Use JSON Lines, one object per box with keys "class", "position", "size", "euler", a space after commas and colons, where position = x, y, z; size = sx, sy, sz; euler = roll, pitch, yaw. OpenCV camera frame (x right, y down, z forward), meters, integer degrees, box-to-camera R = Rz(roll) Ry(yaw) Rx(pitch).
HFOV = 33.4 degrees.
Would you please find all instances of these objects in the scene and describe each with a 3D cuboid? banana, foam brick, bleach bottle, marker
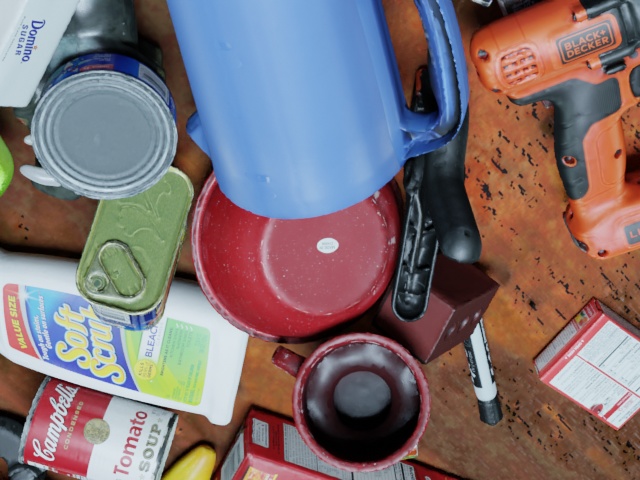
{"class": "banana", "position": [-0.168, 0.229, 0.886], "size": [0.198, 0.037, 0.069], "euler": [-20, 116, 8]}
{"class": "foam brick", "position": [0.084, 0.047, 0.771], "size": [0.051, 0.078, 0.053], "euler": [36, 119, 22]}
{"class": "bleach bottle", "position": [-0.180, 0.065, 0.787], "size": [0.250, 0.068, 0.103], "euler": [11, 110, -5]}
{"class": "marker", "position": [0.125, 0.097, 0.838], "size": [0.020, 0.020, 0.121], "euler": [-13, 117, 5]}

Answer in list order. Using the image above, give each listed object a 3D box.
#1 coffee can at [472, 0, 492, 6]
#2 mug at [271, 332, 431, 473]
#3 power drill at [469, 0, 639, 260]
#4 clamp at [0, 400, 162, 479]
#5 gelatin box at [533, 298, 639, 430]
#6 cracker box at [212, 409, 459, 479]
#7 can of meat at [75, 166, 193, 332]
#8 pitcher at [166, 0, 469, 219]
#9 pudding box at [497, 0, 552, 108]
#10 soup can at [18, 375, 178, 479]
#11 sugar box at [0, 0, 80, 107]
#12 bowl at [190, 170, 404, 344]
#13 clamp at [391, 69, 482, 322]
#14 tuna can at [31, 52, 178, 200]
{"class": "coffee can", "position": [0.100, -0.225, 0.624], "size": [0.102, 0.103, 0.140], "euler": [29, 113, -16]}
{"class": "mug", "position": [0.019, 0.107, 0.750], "size": [0.117, 0.081, 0.093], "euler": [25, 86, 6]}
{"class": "power drill", "position": [0.206, -0.089, 0.686], "size": [0.184, 0.057, 0.187], "euler": [-20, 120, 11]}
{"class": "clamp", "position": [-0.225, 0.181, 0.850], "size": [0.210, 0.036, 0.164], "euler": [14, 95, 0]}
{"class": "gelatin box", "position": [0.225, 0.098, 0.837], "size": [0.089, 0.030, 0.073], "euler": [33, 110, -18]}
{"class": "cracker box", "position": [0.006, 0.246, 0.883], "size": [0.213, 0.072, 0.164], "euler": [21, 116, -13]}
{"class": "can of meat", "position": [-0.123, 0.007, 0.719], "size": [0.057, 0.084, 0.102], "euler": [15, 73, -3]}
{"class": "pitcher", "position": [-0.016, -0.139, 0.610], "size": [0.149, 0.145, 0.243], "euler": [-28, 136, -12]}
{"class": "pudding box", "position": [0.181, -0.152, 0.700], "size": [0.113, 0.039, 0.090], "euler": [-24, 118, 11]}
{"class": "soup can", "position": [-0.164, 0.148, 0.796], "size": [0.102, 0.068, 0.068], "euler": [17, 116, -2]}
{"class": "sugar box", "position": [-0.218, -0.166, 0.622], "size": [0.176, 0.048, 0.093], "euler": [44, 115, 23]}
{"class": "bowl", "position": [-0.005, 0.001, 0.734], "size": [0.162, 0.055, 0.162], "euler": [-4, 102, -19]}
{"class": "clamp", "position": [0.077, -0.040, 0.690], "size": [0.039, 0.120, 0.171], "euler": [8, 74, -17]}
{"class": "tuna can", "position": [-0.129, -0.069, 0.645], "size": [0.086, 0.034, 0.086], "euler": [-3, 123, -5]}
